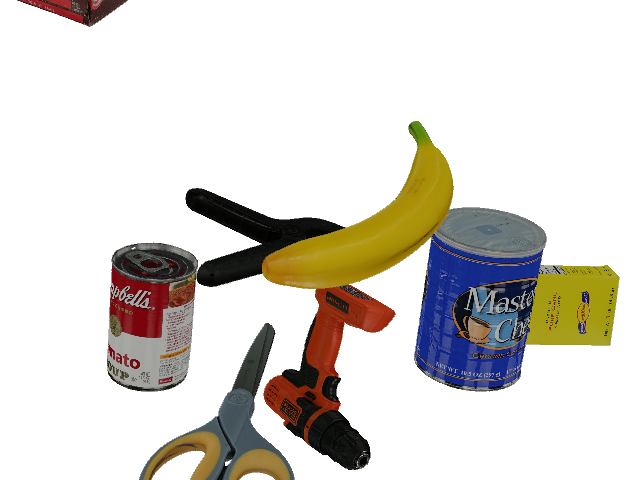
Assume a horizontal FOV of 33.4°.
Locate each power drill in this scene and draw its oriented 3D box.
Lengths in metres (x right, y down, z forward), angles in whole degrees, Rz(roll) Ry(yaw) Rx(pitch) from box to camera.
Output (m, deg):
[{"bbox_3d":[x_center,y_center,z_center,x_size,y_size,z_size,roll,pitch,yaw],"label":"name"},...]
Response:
[{"bbox_3d":[0.019,0.153,1.249,0.057,0.188,0.185,15,11,-43],"label":"power drill"}]

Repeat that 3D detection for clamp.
[{"bbox_3d":[-0.036,0.009,1.073,0.210,0.036,0.164,11,30,-10],"label":"clamp"}]

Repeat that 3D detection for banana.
[{"bbox_3d":[0.041,-0.013,0.750,0.070,0.037,0.197,31,48,19],"label":"banana"}]

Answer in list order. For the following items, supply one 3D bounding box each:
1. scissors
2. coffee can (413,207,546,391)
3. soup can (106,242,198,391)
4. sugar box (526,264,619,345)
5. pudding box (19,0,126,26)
[{"bbox_3d":[-0.036,0.111,0.651,0.096,0.016,0.201,15,30,20],"label":"scissors"},{"bbox_3d":[0.145,0.053,0.983,0.103,0.140,0.103,5,23,-2],"label":"coffee can"},{"bbox_3d":[-0.136,0.061,0.860,0.068,0.102,0.068,7,24,-3],"label":"soup can"},{"bbox_3d":[0.262,0.077,1.281,0.176,0.093,0.048,0,18,-6],"label":"sugar box"},{"bbox_3d":[-0.185,-0.210,0.810,0.090,0.039,0.113,21,36,10],"label":"pudding box"}]
